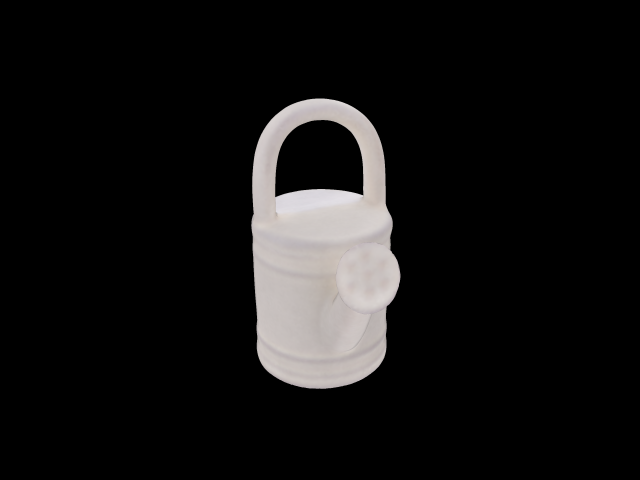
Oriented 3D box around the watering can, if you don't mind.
[{"bbox_3d":[0.006,0.001,0.401,0.101,0.194,0.172,-20,32,-35],"label":"watering can"}]
